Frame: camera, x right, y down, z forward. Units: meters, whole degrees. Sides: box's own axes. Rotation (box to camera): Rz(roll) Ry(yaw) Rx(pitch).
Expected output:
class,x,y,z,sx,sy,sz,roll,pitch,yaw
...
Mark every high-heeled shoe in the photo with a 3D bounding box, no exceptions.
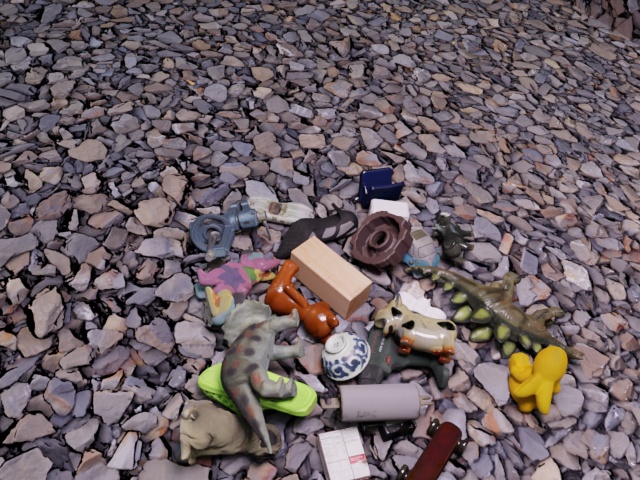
class,x,y,z,sx,sy,sz,roll,pitch,yaw
high-heeled shoe,-0.003,-0.005,1.521,0.249,0.145,0.086,-40,45,-1

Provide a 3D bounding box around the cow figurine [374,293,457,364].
class,x,y,z,sx,sy,sz,roll,pitch,yaw
cow figurine,0.221,0.201,1.250,0.195,0.085,0.127,12,51,12

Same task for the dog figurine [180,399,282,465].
class,x,y,z,sx,sy,sz,roll,pitch,yaw
dog figurine,-0.175,0.382,1.084,0.191,0.172,0.121,-1,61,1

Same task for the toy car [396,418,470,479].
class,x,y,z,sx,sy,sz,roll,pitch,yaw
toy car,0.238,0.466,1.134,0.089,0.053,0.202,29,48,23

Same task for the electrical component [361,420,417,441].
class,x,y,z,sx,sy,sz,roll,pitch,yaw
electrical component,0.145,0.399,1.182,0.119,0.047,0.075,-12,51,-16

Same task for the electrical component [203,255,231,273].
class,x,y,z,sx,sy,sz,roll,pitch,yaw
electrical component,-0.265,0.077,1.426,0.063,0.021,0.094,39,55,23

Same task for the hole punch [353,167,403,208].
class,x,y,z,sx,sy,sz,roll,pitch,yaw
hole punch,0.180,-0.144,1.605,0.142,0.115,0.092,-12,40,-19

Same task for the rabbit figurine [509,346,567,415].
class,x,y,z,sx,sy,sz,roll,pitch,yaw
rabbit figurine,0.496,0.309,1.224,0.122,0.173,0.162,33,49,15

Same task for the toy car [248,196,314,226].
class,x,y,z,sx,sy,sz,roll,pitch,yaw
toy car,-0.117,-0.079,1.556,0.202,0.056,0.073,10,49,2

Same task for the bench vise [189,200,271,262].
class,x,y,z,sx,sy,sz,roll,pitch,yaw
bench vise,-0.251,-0.016,1.428,0.224,0.128,0.241,-2,29,1

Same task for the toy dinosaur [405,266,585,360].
class,x,y,z,sx,sy,sz,roll,pitch,yaw
toy dinosaur,0.447,0.173,1.380,0.472,0.105,0.198,35,56,23

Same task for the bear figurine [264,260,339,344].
class,x,y,z,sx,sy,sz,roll,pitch,yaw
bear figurine,-0.033,0.157,1.325,0.196,0.120,0.132,23,47,10

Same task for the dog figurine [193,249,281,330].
class,x,y,z,sx,sy,sz,roll,pitch,yaw
dog figurine,-0.195,0.115,1.348,0.219,0.108,0.192,-14,56,-24

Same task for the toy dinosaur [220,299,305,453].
class,x,y,z,sx,sy,sz,roll,pitch,yaw
toy dinosaur,-0.143,0.263,1.142,0.192,0.131,0.405,-7,30,16

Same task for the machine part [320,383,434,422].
class,x,y,z,sx,sy,sz,roll,pitch,yaw
machine part,0.122,0.346,1.143,0.243,0.079,0.079,1,49,-8

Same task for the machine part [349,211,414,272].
class,x,y,z,sx,sy,sz,roll,pitch,yaw
machine part,0.168,0.004,1.465,0.179,0.056,0.179,-23,44,24

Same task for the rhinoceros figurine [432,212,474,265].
class,x,y,z,sx,sy,sz,roll,pitch,yaw
rhinoceros figurine,0.371,-0.007,1.530,0.112,0.073,0.190,19,31,-7

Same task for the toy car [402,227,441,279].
class,x,y,z,sx,sy,sz,roll,pitch,yaw
toy car,0.269,0.018,1.491,0.109,0.102,0.162,-18,56,-22

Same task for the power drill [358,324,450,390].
class,x,y,z,sx,sy,sz,roll,pitch,yaw
power drill,0.195,0.299,1.264,0.207,0.085,0.232,4,46,6
